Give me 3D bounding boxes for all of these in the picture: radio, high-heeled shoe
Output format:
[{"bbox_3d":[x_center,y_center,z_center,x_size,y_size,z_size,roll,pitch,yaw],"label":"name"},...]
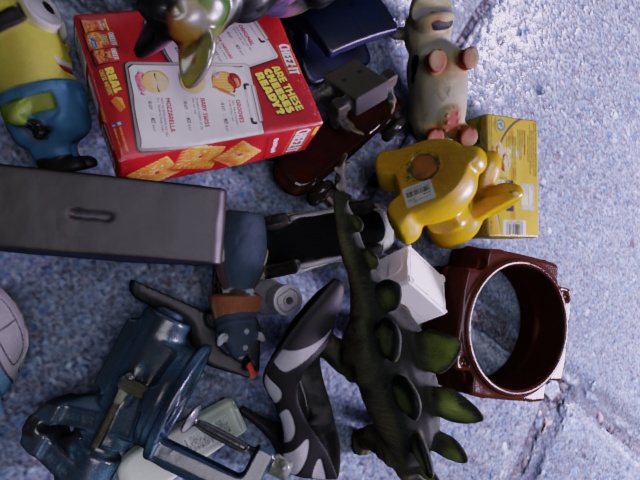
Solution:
[{"bbox_3d":[-0.209,-0.018,0.500,0.230,0.131,0.073,6,86,-16],"label":"radio"},{"bbox_3d":[0.007,0.166,0.589,0.145,0.086,0.248,31,118,0],"label":"high-heeled shoe"}]

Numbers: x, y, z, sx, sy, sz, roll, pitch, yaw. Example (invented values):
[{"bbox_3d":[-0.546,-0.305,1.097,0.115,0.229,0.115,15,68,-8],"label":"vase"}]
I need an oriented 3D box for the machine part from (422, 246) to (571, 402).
[{"bbox_3d":[0.250,0.117,0.751,0.201,0.087,0.201,12,85,-25],"label":"machine part"}]

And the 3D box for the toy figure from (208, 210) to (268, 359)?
[{"bbox_3d":[-0.086,0.046,0.572,0.064,0.058,0.154,6,86,-14],"label":"toy figure"}]

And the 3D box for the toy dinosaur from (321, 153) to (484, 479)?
[{"bbox_3d":[0.077,0.135,0.608,0.105,0.199,0.470,-28,102,-26],"label":"toy dinosaur"}]

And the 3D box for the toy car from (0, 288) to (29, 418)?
[{"bbox_3d":[-0.319,0.088,0.478,0.103,0.109,0.161,-40,114,-38],"label":"toy car"}]

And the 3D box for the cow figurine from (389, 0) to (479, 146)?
[{"bbox_3d":[0.148,-0.223,0.705,0.085,0.127,0.194,-10,109,-12],"label":"cow figurine"}]

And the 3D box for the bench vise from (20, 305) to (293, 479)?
[{"bbox_3d":[-0.148,0.192,0.518,0.241,0.129,0.223,26,69,0],"label":"bench vise"}]

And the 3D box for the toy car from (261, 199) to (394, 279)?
[{"bbox_3d":[-0.001,-0.002,0.653,0.202,0.056,0.073,-11,89,-22],"label":"toy car"}]

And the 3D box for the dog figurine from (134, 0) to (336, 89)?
[{"bbox_3d":[-0.079,-0.239,0.524,0.109,0.191,0.219,36,89,20],"label":"dog figurine"}]

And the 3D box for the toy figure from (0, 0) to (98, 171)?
[{"bbox_3d":[-0.276,-0.150,0.516,0.089,0.082,0.180,-16,98,-27],"label":"toy figure"}]

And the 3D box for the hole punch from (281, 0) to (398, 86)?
[{"bbox_3d":[0.018,-0.267,0.655,0.142,0.092,0.115,-28,96,-20],"label":"hole punch"}]

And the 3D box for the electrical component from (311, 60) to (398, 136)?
[{"bbox_3d":[0.044,-0.170,0.640,0.102,0.078,0.045,-40,148,-23],"label":"electrical component"}]

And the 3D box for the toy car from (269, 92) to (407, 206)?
[{"bbox_3d":[0.023,-0.125,0.670,0.089,0.053,0.202,45,68,5],"label":"toy car"}]

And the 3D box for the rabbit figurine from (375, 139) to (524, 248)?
[{"bbox_3d":[0.165,-0.054,0.688,0.162,0.122,0.173,-27,141,9],"label":"rabbit figurine"}]

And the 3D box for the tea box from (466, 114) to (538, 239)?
[{"bbox_3d":[0.253,-0.086,0.767,0.098,0.068,0.169,3,86,-26],"label":"tea box"}]
